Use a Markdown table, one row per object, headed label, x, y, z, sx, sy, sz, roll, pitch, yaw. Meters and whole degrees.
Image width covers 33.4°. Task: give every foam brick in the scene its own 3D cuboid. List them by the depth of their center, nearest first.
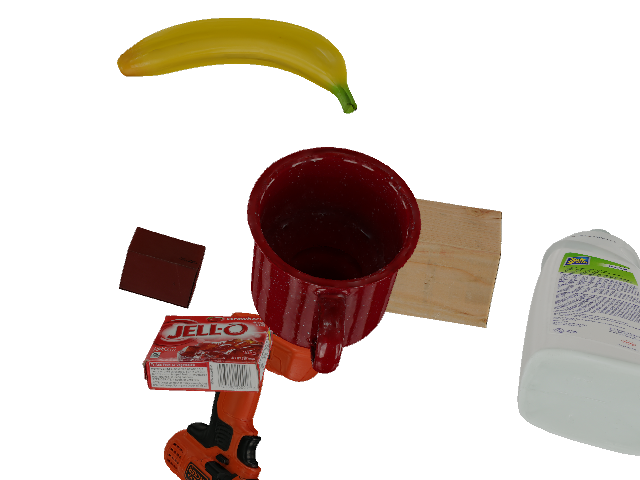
| label | x | y | z | sx | sy | sz | roll | pitch | yaw |
| --- | --- | --- | --- | --- | --- | --- | --- | --- | --- |
| foam brick | -0.167 | 0.029 | 1.130 | 0.078 | 0.051 | 0.053 | 17 | 29 | -4 |

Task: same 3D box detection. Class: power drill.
| label | x | y | z | sx | sy | sz | roll | pitch | yaw |
| --- | --- | --- | --- | --- | --- | --- | --- | --- | --- |
| power drill | -0.061 | 0.175 | 0.991 | 0.185 | 0.188 | 0.057 | 29 | 10 | 41 |

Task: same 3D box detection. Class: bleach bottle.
| label | x | y | z | sx | sy | sz | roll | pitch | yaw |
| --- | --- | --- | --- | --- | --- | --- | --- | --- | --- |
| bleach bottle | 0.205 | 0.053 | 0.777 | 0.103 | 0.068 | 0.250 | 13 | 26 | 12 |

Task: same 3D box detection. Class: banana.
| label | x | y | z | sx | sy | sz | roll | pitch | yaw |
| --- | --- | --- | --- | --- | --- | --- | --- | --- | --- |
| banana | -0.063 | -0.152 | 0.868 | 0.198 | 0.069 | 0.037 | 9 | -36 | 4 |

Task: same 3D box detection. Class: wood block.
| label | x | y | z | sx | sy | sz | roll | pitch | yaw |
| --- | --- | --- | --- | --- | --- | --- | --- | --- | --- |
| wood block | 0.071 | 0.013 | 1.071 | 0.206 | 0.090 | 0.090 | 9 | 30 | 6 |

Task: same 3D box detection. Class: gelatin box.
| label | x | y | z | sx | sy | sz | roll | pitch | yaw |
| --- | --- | --- | --- | --- | --- | --- | --- | --- | --- |
| gelatin box | -0.086 | 0.086 | 0.831 | 0.089 | 0.030 | 0.073 | 1 | 24 | 7 |

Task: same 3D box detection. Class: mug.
| label | x | y | z | sx | sy | sz | roll | pitch | yaw |
| --- | --- | --- | --- | --- | --- | --- | --- | --- | --- |
| mug | 0.004 | 0.019 | 0.591 | 0.093 | 0.117 | 0.081 | 1 | -35 | -6 |
